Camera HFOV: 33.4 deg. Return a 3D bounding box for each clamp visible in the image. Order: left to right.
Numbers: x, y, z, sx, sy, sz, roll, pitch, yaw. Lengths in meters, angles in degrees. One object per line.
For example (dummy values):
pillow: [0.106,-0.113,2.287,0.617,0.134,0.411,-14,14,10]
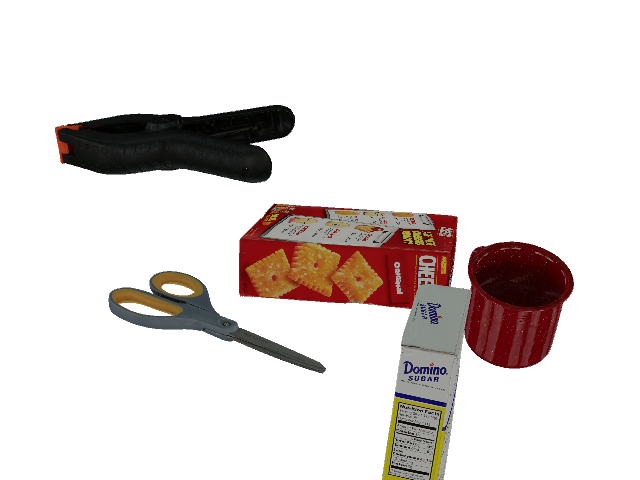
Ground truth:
clamp: [-0.100,-0.073,0.766,0.171,0.039,0.120,6,18,15]

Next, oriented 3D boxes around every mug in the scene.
mug: [0.169,0.054,0.973,0.093,0.081,0.117,-17,43,-22]

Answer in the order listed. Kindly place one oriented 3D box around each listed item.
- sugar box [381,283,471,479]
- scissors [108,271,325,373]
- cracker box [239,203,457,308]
sugar box: [0.075,0.129,0.790,0.048,0.176,0.093,8,27,11]
scissors: [-0.082,0.066,0.918,0.202,0.016,0.096,13,27,10]
cracker box: [0.035,0.016,1.139,0.214,0.072,0.164,4,15,9]
